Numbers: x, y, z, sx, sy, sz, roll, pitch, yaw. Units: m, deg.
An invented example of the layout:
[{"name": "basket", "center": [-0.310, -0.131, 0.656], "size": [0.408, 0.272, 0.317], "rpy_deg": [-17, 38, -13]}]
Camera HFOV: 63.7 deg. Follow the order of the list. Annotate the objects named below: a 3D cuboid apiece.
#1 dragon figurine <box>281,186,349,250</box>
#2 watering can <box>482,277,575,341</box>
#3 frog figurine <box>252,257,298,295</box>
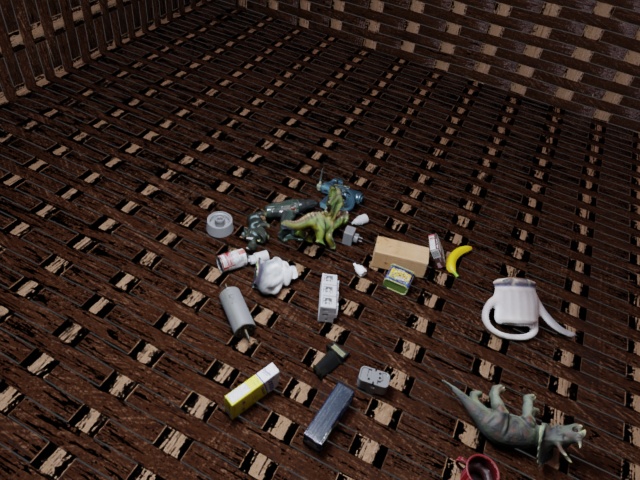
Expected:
[{"name": "dragon figurine", "center": [0.006, -0.100, 1.993], "size": [0.123, 0.406, 0.244], "rpy_deg": [18, 83, 30]}, {"name": "watering can", "center": [0.748, 0.249, 1.858], "size": [0.348, 0.103, 0.227], "rpy_deg": [4, 77, -7]}, {"name": "frog figurine", "center": [-0.155, 0.131, 1.856], "size": [0.159, 0.121, 0.139], "rpy_deg": [8, 76, -13]}]
